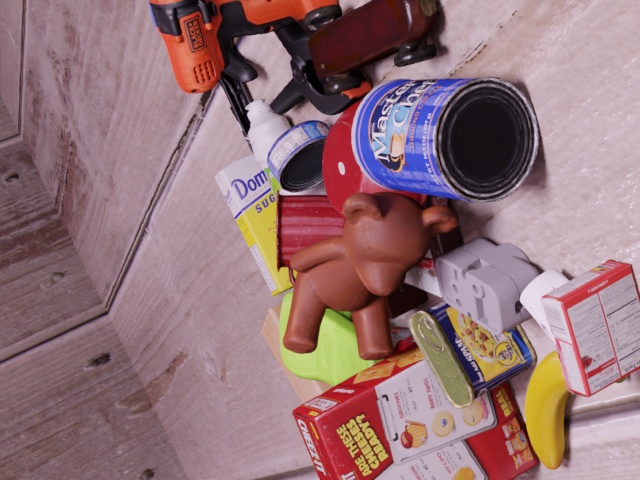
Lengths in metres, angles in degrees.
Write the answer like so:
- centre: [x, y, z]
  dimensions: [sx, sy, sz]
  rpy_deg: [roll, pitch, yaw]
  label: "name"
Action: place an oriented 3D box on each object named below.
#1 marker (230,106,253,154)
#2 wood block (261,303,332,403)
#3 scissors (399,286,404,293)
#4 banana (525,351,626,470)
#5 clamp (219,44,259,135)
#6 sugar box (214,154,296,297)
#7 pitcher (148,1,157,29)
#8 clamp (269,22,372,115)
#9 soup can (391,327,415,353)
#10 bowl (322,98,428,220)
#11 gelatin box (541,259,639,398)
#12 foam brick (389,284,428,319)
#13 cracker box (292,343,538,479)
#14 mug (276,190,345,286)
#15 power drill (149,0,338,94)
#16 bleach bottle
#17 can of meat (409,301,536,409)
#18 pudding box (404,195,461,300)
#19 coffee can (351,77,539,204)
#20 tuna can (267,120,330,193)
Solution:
- centre: [-0.089, -0.133, 1.434]
  dimensions: [0.121, 0.020, 0.020]
  rpy_deg: [64, 159, 4]
  label: "marker"
- centre: [0.014, 0.176, 1.430]
  dimensions: [0.206, 0.090, 0.090]
  rpy_deg: [58, 157, 19]
  label: "wood block"
- centre: [0.055, -0.016, 1.167]
  dimensions: [0.096, 0.016, 0.202]
  rpy_deg: [93, 162, -66]
  label: "scissors"
- centre: [0.221, 0.151, 0.993]
  dimensions: [0.070, 0.037, 0.198]
  rpy_deg: [58, 158, 27]
  label: "banana"
- centre: [-0.120, -0.228, 1.376]
  dimensions: [0.171, 0.039, 0.120]
  rpy_deg: [58, 156, 19]
  label: "clamp"
- centre: [-0.055, -0.027, 1.369]
  dimensions: [0.176, 0.093, 0.048]
  rpy_deg: [64, 158, 2]
  label: "sugar box"
- centre: [-0.150, -0.332, 1.204]
  dimensions: [0.145, 0.149, 0.243]
  rpy_deg: [34, 151, 22]
  label: "pitcher"
- centre: [-0.016, -0.200, 1.166]
  dimensions: [0.210, 0.036, 0.164]
  rpy_deg: [28, 138, 55]
  label: "clamp"
- centre: [0.110, 0.134, 1.193]
  dimensions: [0.102, 0.068, 0.068]
  rpy_deg: [1, 114, 68]
  label: "soup can"
- centre: [0.046, -0.074, 1.067]
  dimensions: [0.162, 0.055, 0.162]
  rpy_deg: [176, 90, -65]
  label: "bowl"
- centre: [0.223, 0.071, 0.854]
  dimensions: [0.030, 0.073, 0.089]
  rpy_deg: [15, 128, 64]
  label: "gelatin box"
- centre: [0.078, 0.040, 1.188]
  dimensions: [0.053, 0.051, 0.078]
  rpy_deg: [20, 132, 59]
  label: "foam brick"
- centre: [0.099, 0.201, 1.089]
  dimensions: [0.072, 0.213, 0.164]
  rpy_deg: [-3, 110, 66]
  label: "cracker box"
- centre: [-0.008, 0.001, 1.207]
  dimensions: [0.093, 0.081, 0.117]
  rpy_deg: [-93, 3, -76]
  label: "mug"
- centre: [-0.081, -0.256, 1.051]
  dimensions: [0.057, 0.187, 0.184]
  rpy_deg: [40, 150, 50]
  label: "power drill"
- centre: [-0.024, -0.060, 1.304]
  dimensions: [0.251, 0.068, 0.103]
  rpy_deg: [64, 162, 8]
  label: "bleach bottle"
- centre: [0.149, 0.100, 1.042]
  dimensions: [0.102, 0.083, 0.057]
  rpy_deg: [62, 159, 8]
  label: "can of meat"
- centre: [0.106, -0.002, 1.096]
  dimensions: [0.090, 0.039, 0.113]
  rpy_deg: [23, 131, 62]
  label: "pudding box"
- centre: [0.104, -0.088, 0.918]
  dimensions: [0.140, 0.102, 0.103]
  rpy_deg: [15, 127, 63]
  label: "coffee can"
- centre: [-0.017, -0.095, 1.216]
  dimensions: [0.034, 0.086, 0.086]
  rpy_deg: [55, 157, 28]
  label: "tuna can"
